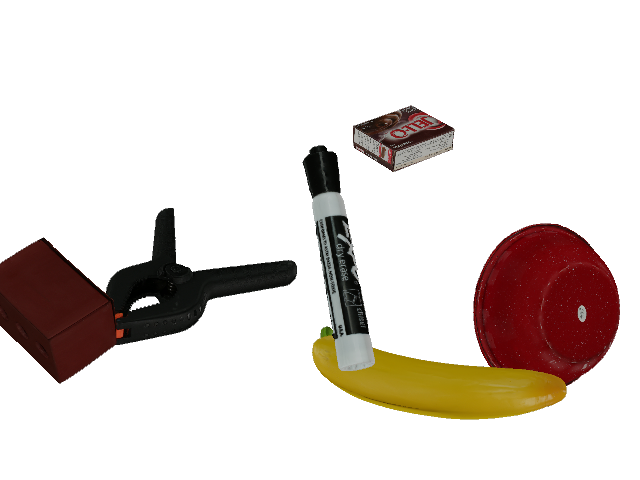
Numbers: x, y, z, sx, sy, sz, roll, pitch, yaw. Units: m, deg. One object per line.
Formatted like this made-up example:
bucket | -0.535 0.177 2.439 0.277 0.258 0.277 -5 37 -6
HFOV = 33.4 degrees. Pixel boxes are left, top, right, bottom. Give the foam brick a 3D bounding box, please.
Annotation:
foam brick | -0.183 0.048 0.727 0.078 0.053 0.051 37 55 25

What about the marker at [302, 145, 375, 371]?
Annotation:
marker | 0.009 0.007 0.557 0.020 0.121 0.020 -9 -17 -3

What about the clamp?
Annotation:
clamp | -0.145 0.036 1.024 0.165 0.036 0.209 27 36 26

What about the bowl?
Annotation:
bowl | 0.223 0.065 0.987 0.161 0.162 0.055 0 2 -26

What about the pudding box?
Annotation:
pudding box | 0.114 -0.142 1.474 0.113 0.039 0.090 -24 40 -29

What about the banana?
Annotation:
banana | 0.067 0.093 0.744 0.198 0.037 0.069 12 35 31
